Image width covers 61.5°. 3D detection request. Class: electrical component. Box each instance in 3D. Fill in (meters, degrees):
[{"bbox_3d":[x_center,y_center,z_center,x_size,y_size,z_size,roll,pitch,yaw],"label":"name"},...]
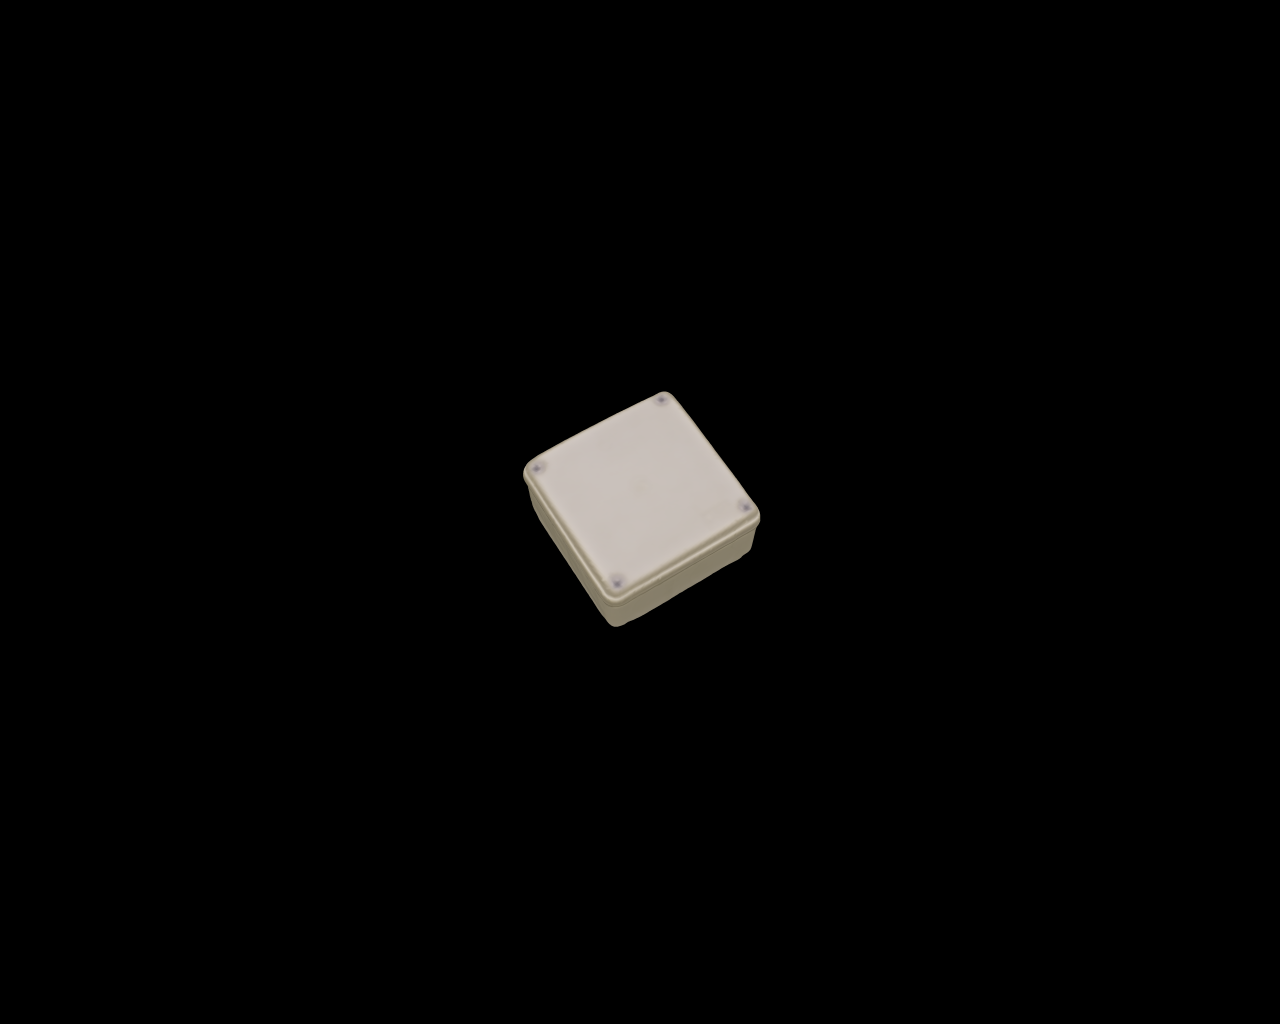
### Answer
[{"bbox_3d":[0.001,-0.003,0.650,0.109,0.109,0.056,-29,-24,-14],"label":"electrical component"}]
